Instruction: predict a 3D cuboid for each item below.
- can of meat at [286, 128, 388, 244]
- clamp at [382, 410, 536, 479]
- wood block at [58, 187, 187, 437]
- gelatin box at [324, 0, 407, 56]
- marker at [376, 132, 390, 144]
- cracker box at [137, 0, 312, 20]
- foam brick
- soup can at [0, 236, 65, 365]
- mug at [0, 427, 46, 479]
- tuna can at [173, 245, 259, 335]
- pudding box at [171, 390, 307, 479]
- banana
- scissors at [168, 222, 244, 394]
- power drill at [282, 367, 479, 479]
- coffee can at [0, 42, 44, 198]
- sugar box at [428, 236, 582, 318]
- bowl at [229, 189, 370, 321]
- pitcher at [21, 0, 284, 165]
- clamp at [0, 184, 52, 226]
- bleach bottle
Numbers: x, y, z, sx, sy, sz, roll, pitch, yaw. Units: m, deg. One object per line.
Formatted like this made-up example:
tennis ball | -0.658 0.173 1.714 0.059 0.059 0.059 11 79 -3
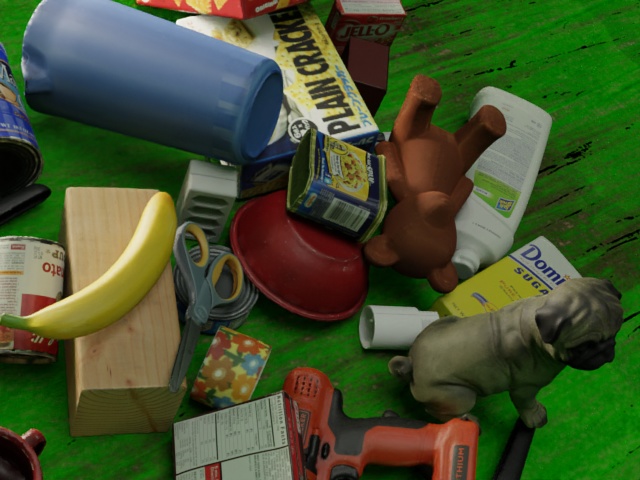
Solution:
can of meat | 0.016 -0.055 1.053 0.083 0.058 0.102 22 39 -17
clamp | 0.142 0.242 0.987 0.164 0.036 0.210 6 51 -13
wood block | -0.182 0.061 0.960 0.090 0.091 0.206 1 55 -21
gelatin box | 0.050 -0.256 1.290 0.089 0.073 0.030 -5 58 -24
marker | 0.030 -0.113 1.213 0.121 0.020 0.020 -4 57 -23
cracker box | -0.090 -0.308 1.205 0.163 0.072 0.214 -25 30 -34
foam brick | 0.049 -0.192 1.256 0.051 0.053 0.078 15 52 -11
soup can | -0.259 0.054 0.931 0.068 0.069 0.102 6 75 -17
mug | -0.261 0.196 0.838 0.093 0.082 0.117 36 51 7
tuna can | -0.104 0.049 1.035 0.086 0.034 0.086 10 53 -14
pudding box | -0.069 0.187 0.909 0.113 0.039 0.090 -17 54 13
banana | -0.174 0.027 0.903 0.069 0.037 0.197 42 52 7
scissors | -0.117 0.048 0.937 0.096 0.016 0.201 55 25 -10
power drill | 0.041 0.209 0.939 0.187 0.057 0.184 11 57 2
coffee can | -0.334 -0.118 1.024 0.102 0.103 0.140 -11 60 -27
sugar box | 0.205 0.069 1.131 0.175 0.048 0.093 -29 70 -33
bowl | -0.007 0.001 1.070 0.162 0.055 0.162 22 40 -20
pitcher | -0.160 -0.164 1.068 0.243 0.145 0.149 19 81 14
clamp | -0.325 -0.007 0.988 0.171 0.039 0.120 9 54 -19
bleach bottle | 0.187 -0.060 1.209 0.102 0.068 0.250 24 53 3
